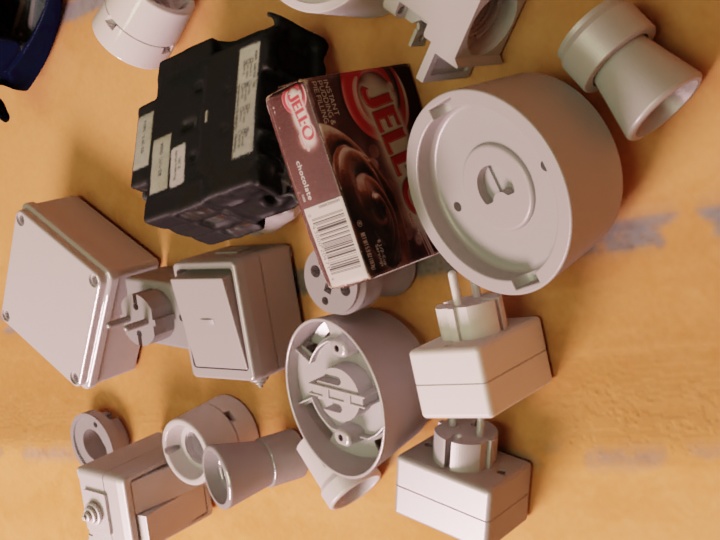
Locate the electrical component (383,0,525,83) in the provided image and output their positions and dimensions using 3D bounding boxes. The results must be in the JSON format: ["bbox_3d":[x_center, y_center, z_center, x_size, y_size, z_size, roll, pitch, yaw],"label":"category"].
[{"bbox_3d":[0.050,-0.143,0.566,0.064,0.042,0.081,41,125,26],"label":"electrical component"}]

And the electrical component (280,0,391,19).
[{"bbox_3d":[-0.016,-0.193,0.593,0.108,0.060,0.108,13,111,37],"label":"electrical component"}]

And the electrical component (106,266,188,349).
[{"bbox_3d":[-0.141,0.030,0.754,0.066,0.077,0.047,6,107,39],"label":"electrical component"}]

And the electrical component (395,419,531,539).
[{"bbox_3d":[0.061,0.111,0.629,0.066,0.047,0.076,15,112,36],"label":"electrical component"}]

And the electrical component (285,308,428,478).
[{"bbox_3d":[-0.005,0.073,0.661,0.099,0.064,0.099,13,111,37],"label":"electrical component"}]

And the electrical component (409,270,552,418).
[{"bbox_3d":[0.063,0.035,0.592,0.047,0.066,0.076,-7,98,41],"label":"electrical component"}]

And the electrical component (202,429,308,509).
[{"bbox_3d":[-0.069,0.132,0.731,0.044,0.065,0.044,29,125,53],"label":"electrical component"}]

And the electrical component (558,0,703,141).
[{"bbox_3d":[0.128,-0.096,0.513,0.055,0.045,0.045,52,129,16],"label":"electrical component"}]

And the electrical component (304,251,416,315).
[{"bbox_3d":[0.000,0.000,0.641,0.045,0.055,0.045,13,111,37],"label":"electrical component"}]

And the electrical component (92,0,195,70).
[{"bbox_3d":[-0.142,-0.169,0.711,0.055,0.055,0.047,52,125,15],"label":"electrical component"}]

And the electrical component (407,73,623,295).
[{"bbox_3d":[0.083,-0.048,0.549,0.108,0.060,0.108,30,134,38],"label":"electrical component"}]

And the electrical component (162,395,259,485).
[{"bbox_3d":[-0.109,0.123,0.774,0.055,0.047,0.055,13,111,37],"label":"electrical component"}]

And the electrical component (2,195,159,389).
[{"bbox_3d":[-0.217,0.015,0.826,0.109,0.056,0.108,35,123,27],"label":"electrical component"}]

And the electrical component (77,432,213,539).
[{"bbox_3d":[-0.161,0.167,0.798,0.061,0.096,0.061,3,105,38],"label":"electrical component"}]

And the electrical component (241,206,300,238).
[{"bbox_3d":[-0.064,-0.039,0.698,0.061,0.035,0.035,-34,80,43],"label":"electrical component"}]

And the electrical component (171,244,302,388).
[{"bbox_3d":[-0.081,0.035,0.715,0.062,0.061,0.096,-1,102,40],"label":"electrical component"}]

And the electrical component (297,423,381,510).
[{"bbox_3d":[-0.015,0.127,0.703,0.046,0.040,0.040,53,130,22],"label":"electrical component"}]
